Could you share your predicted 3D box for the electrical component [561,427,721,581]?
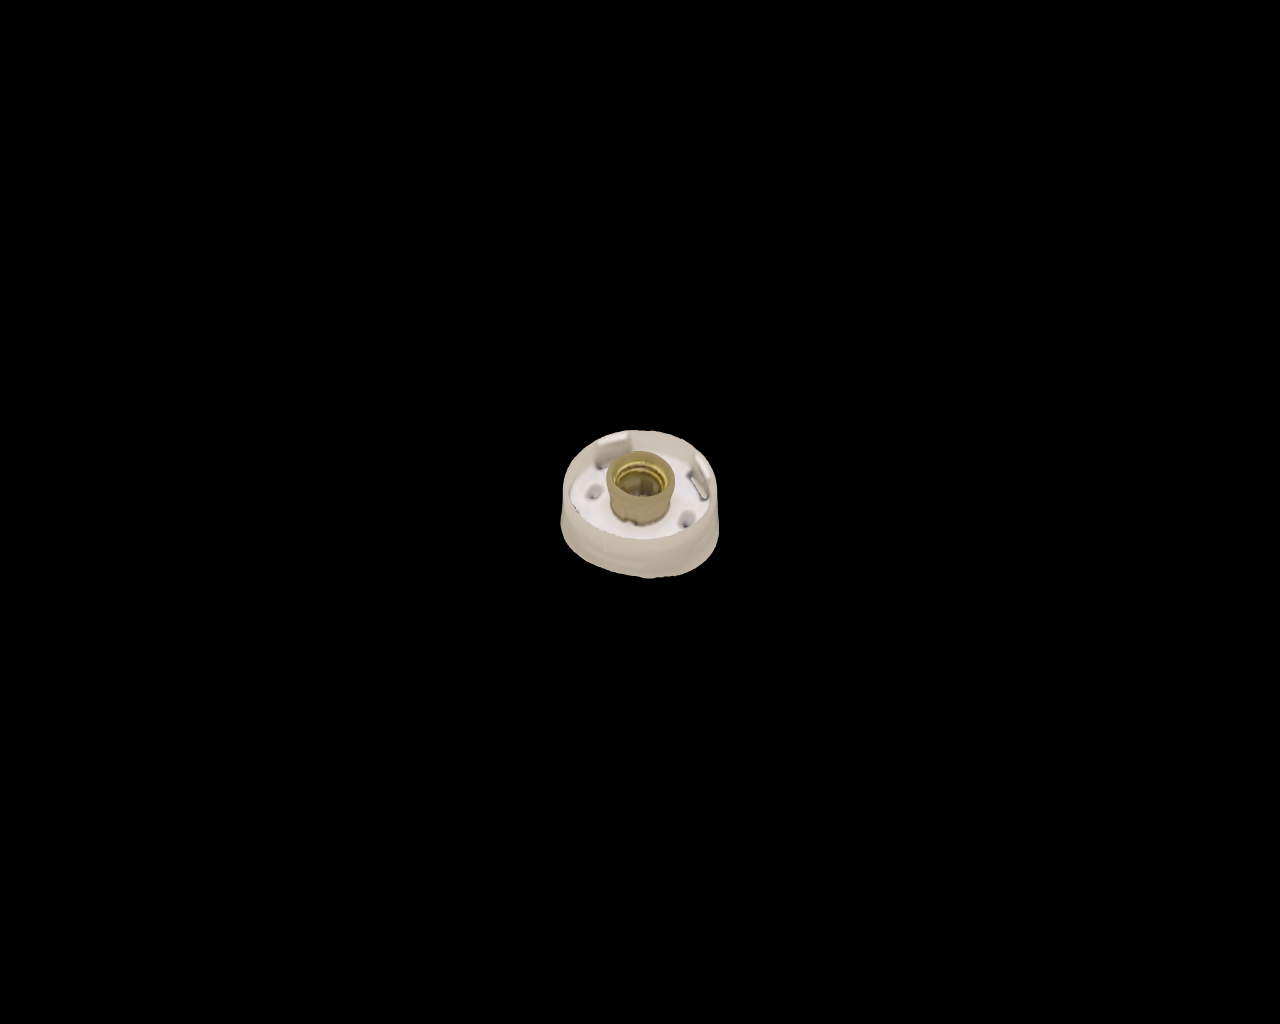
[{"bbox_3d":[0.001,-0.003,0.650,0.099,0.099,0.064,0,-41,0],"label":"electrical component"}]
